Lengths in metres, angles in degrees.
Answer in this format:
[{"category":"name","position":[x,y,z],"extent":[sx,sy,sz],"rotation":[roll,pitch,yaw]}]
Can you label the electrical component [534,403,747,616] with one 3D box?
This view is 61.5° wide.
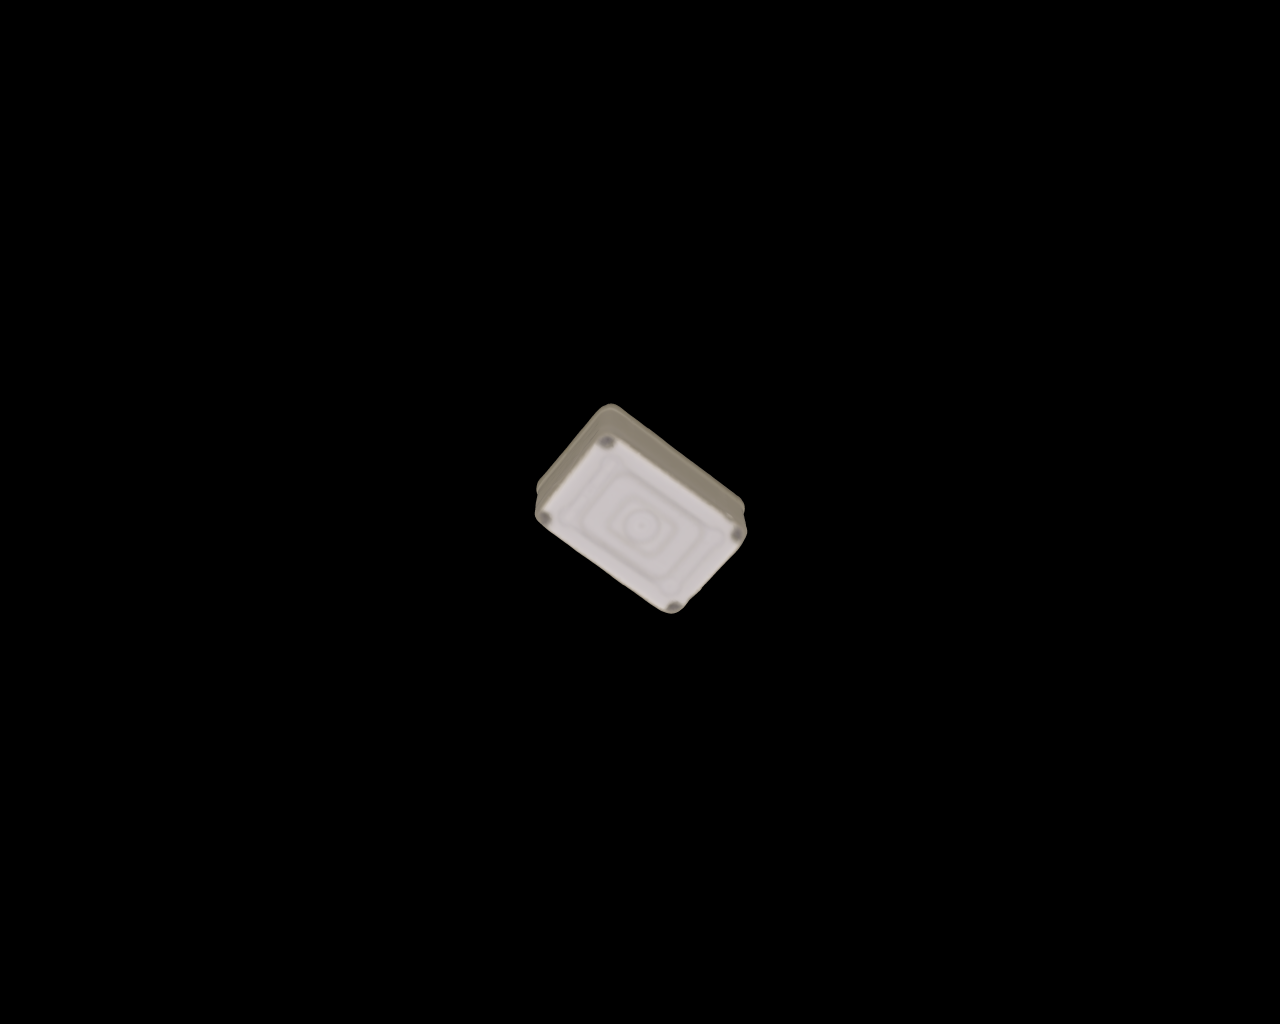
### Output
[{"category":"electrical component","position":[0.001,-0.003,0.650],"extent":[0.113,0.078,0.057],"rotation":[36,19,-15]}]
